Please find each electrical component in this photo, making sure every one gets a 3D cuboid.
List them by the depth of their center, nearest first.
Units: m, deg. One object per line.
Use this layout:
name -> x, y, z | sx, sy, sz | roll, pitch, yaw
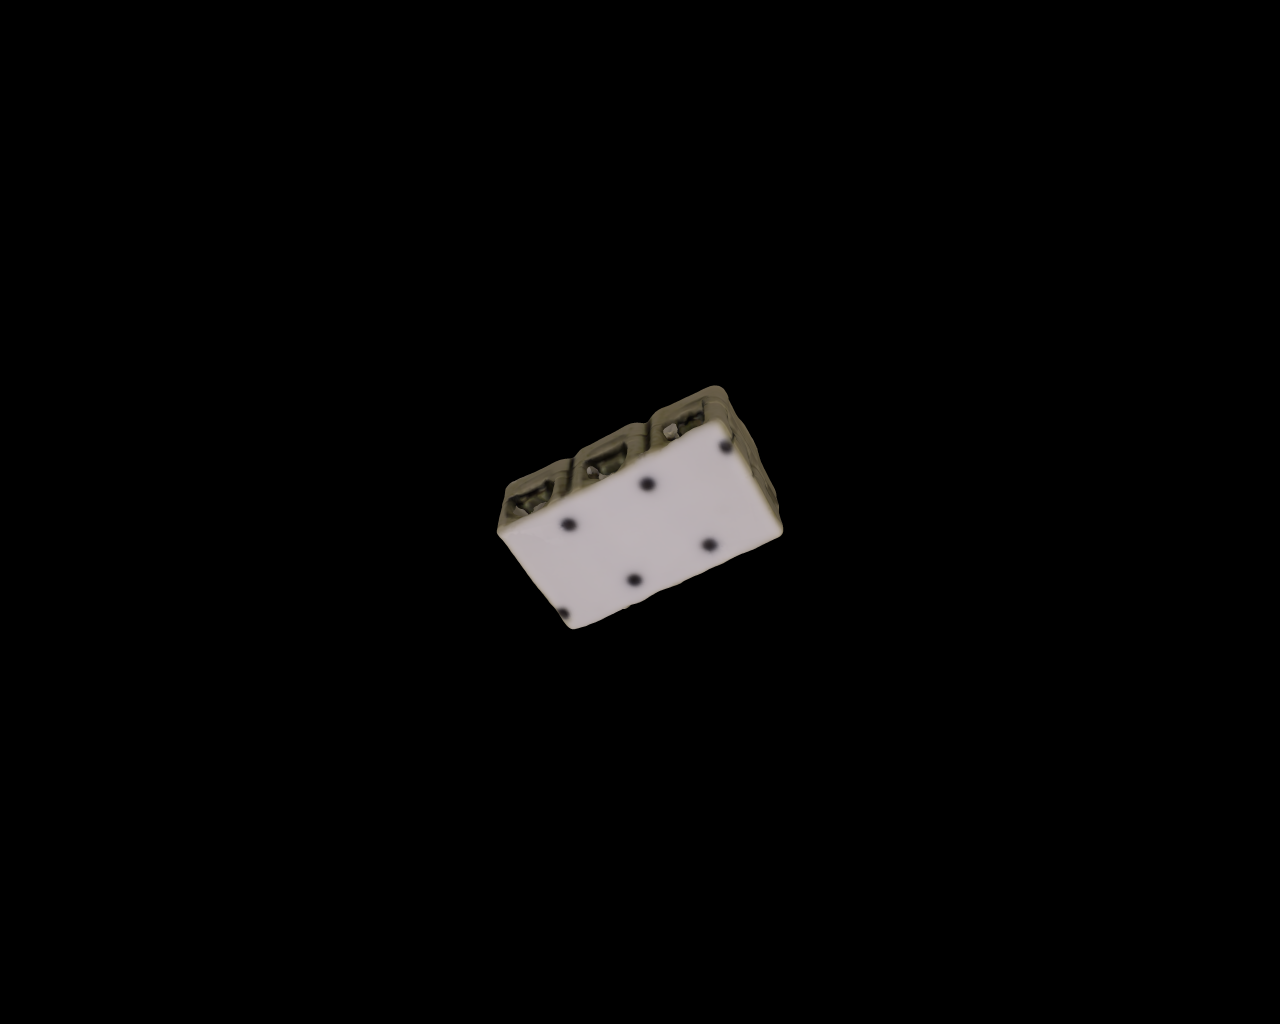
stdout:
electrical component -> 0.001, -0.003, 0.650 | 0.150, 0.089, 0.062 | -25, 27, 14
